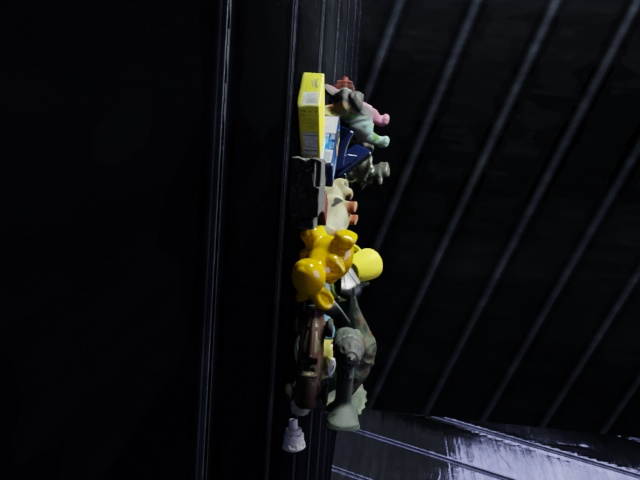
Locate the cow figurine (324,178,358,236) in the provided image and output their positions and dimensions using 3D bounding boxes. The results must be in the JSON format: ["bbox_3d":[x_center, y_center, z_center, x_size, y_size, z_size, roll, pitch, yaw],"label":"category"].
[{"bbox_3d":[0.021,-0.065,1.240,0.085,0.127,0.195,86,24,-52],"label":"cow figurine"}]

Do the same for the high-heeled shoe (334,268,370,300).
[{"bbox_3d":[0.035,0.059,1.425,0.145,0.249,0.086,-6,137,-49],"label":"high-heeled shoe"}]

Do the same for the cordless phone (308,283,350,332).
[{"bbox_3d":[0.020,0.143,1.421,0.146,0.089,0.184,56,22,-48],"label":"cordless phone"}]

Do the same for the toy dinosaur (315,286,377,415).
[{"bbox_3d":[0.079,0.309,1.377,0.192,0.131,0.404,7,113,-47],"label":"toy dinosaur"}]

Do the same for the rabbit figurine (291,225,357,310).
[{"bbox_3d":[-0.011,0.060,1.096,0.173,0.122,0.162,-41,146,-62],"label":"rabbit figurine"}]

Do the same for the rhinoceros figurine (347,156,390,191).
[{"bbox_3d":[0.093,-0.182,1.458,0.073,0.190,0.111,-75,149,-45],"label":"rhinoceros figurine"}]

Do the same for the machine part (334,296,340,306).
[{"bbox_3d":[0.013,0.201,1.523,0.138,0.084,0.039,101,-27,-51],"label":"machine part"}]

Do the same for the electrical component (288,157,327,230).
[{"bbox_3d":[-0.022,-0.088,1.005,0.115,0.058,0.134,-46,140,-78],"label":"electrical component"}]

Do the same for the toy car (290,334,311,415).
[{"bbox_3d":[-0.032,0.285,1.192,0.073,0.056,0.201,11,82,-78],"label":"toy car"}]

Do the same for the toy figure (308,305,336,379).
[{"bbox_3d":[-0.008,0.242,1.277,0.082,0.089,0.180,10,74,-64],"label":"toy figure"}]

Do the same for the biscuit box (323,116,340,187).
[{"bbox_3d":[0.008,-0.199,1.193,0.203,0.059,0.062,-80,172,-47],"label":"biscuit box"}]

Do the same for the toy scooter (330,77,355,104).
[{"bbox_3d":[0.068,-0.407,1.571,0.184,0.075,0.135,-76,171,-74],"label":"toy scooter"}]

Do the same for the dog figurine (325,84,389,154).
[{"bbox_3d":[0.072,-0.317,1.417,0.192,0.219,0.108,-14,-120,49],"label":"dog figurine"}]

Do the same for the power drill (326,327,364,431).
[{"bbox_3d":[0.052,0.292,1.137,0.232,0.086,0.207,-90,178,-82],"label":"power drill"}]

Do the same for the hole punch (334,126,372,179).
[{"bbox_3d":[0.048,-0.217,1.331,0.092,0.116,0.142,50,-2,-30],"label":"hole punch"}]

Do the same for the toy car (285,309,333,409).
[{"bbox_3d":[-0.020,0.243,1.096,0.053,0.089,0.202,68,28,-85],"label":"toy car"}]
